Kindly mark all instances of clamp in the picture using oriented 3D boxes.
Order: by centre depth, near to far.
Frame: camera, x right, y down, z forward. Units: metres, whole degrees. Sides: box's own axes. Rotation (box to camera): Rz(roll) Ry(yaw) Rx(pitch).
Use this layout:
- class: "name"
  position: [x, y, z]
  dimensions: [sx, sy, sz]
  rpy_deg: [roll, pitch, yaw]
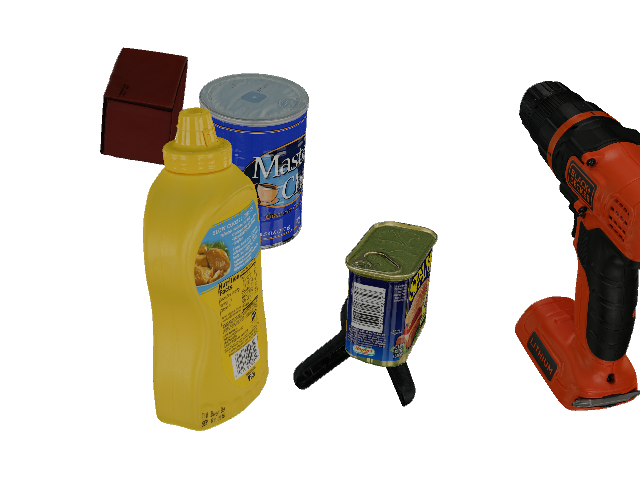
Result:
- class: "clamp"
  position: [0.060, 0.096, 1.066]
  dimensions: [0.120, 0.039, 0.171]
  rpy_deg: [18, 51, 20]

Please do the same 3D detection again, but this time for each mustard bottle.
- class: "mustard bottle"
  position: [-0.071, 0.013, 0.659]
  dimensions: [0.058, 0.192, 0.096]
  rpy_deg: [9, 24, 25]

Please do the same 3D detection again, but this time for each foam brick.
- class: "foam brick"
  position: [-0.133, -0.103, 0.810]
  dimensions: [0.053, 0.051, 0.078]
  rpy_deg: [9, 39, -3]

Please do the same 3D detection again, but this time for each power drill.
- class: "power drill"
  position: [0.174, 0.004, 0.716]
  dimensions: [0.057, 0.188, 0.184]
  rpy_deg: [-8, 35, -10]

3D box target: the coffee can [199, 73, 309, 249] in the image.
- class: "coffee can"
  position: [-0.066, -0.077, 1.032]
  dimensions: [0.103, 0.140, 0.103]
  rpy_deg: [3, 33, -2]

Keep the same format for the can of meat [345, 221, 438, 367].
- class: "can of meat"
  position: [0.056, 0.043, 0.870]
  dimensions: [0.057, 0.084, 0.102]
  rpy_deg: [11, 25, 17]
